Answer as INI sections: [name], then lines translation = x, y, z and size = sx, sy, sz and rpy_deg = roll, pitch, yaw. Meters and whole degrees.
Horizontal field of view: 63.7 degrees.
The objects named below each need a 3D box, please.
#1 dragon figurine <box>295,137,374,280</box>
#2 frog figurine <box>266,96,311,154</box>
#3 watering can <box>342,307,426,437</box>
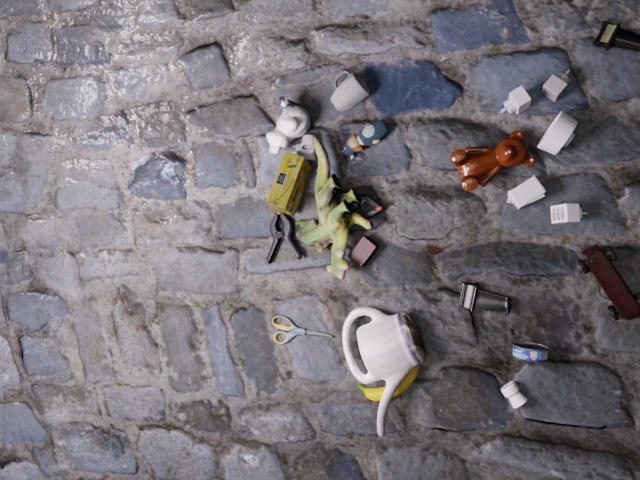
[dragon figurine]
translation = 0.005, -0.076, 1.517
size = 0.122, 0.239, 0.417
rpy_deg = 5, 53, -52
[frog figurine]
translation = -0.096, -0.334, 1.566
size = 0.122, 0.135, 0.162
rpy_deg = 16, 72, -9
[watering can]
translation = 0.191, 0.343, 1.433
size = 0.103, 0.223, 0.353
rpy_deg = 29, 39, -65
